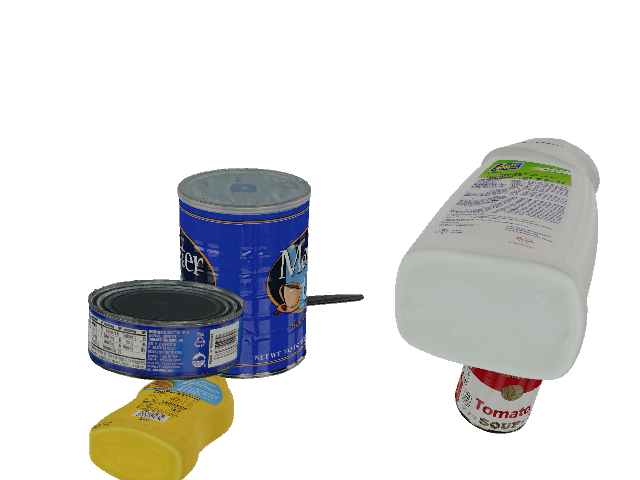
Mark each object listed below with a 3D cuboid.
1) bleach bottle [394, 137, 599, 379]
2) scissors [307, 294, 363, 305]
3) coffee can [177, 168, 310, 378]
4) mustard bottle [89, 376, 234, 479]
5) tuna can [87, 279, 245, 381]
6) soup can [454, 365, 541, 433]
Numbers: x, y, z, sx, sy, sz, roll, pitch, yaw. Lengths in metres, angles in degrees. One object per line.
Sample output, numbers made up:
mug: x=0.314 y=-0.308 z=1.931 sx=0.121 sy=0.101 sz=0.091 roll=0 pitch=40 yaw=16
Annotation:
bleach bottle: x=0.128 y=-0.010 z=0.644 sx=0.103 sy=0.068 sz=0.250 roll=11 pitch=26 yaw=20
scissors: x=-0.045 y=0.079 z=1.198 sx=0.201 sy=0.016 sz=0.096 roll=4 pitch=25 yaw=-7
coffee can: x=-0.060 y=0.024 z=0.843 sx=0.103 sy=0.140 sz=0.103 roll=1 pitch=19 yaw=-1
mustard bottle: x=-0.138 y=0.169 z=1.037 sx=0.096 sy=0.058 sz=0.191 roll=7 pitch=17 yaw=17
tuna can: x=-0.085 y=0.048 z=0.590 sx=0.086 sy=0.034 sz=0.086 roll=4 pitch=12 yaw=-1
soup can: x=0.156 y=0.105 z=0.902 sx=0.068 sy=0.102 sz=0.068 roll=7 pitch=37 yaw=-5
